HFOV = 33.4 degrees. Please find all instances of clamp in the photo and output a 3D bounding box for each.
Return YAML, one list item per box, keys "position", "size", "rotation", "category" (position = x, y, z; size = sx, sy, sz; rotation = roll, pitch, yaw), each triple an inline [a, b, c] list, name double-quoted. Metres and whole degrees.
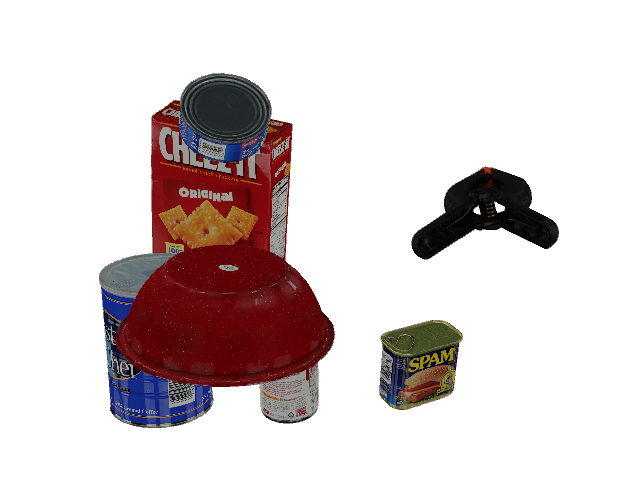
- position: [0.156, -0.027, 0.943]
  size: [0.120, 0.039, 0.171]
  rotation: [4, 26, 19]
  category: "clamp"

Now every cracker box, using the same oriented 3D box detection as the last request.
- position: [-0.126, -0.052, 1.332]
  size: [0.164, 0.214, 0.072]
  rotation: [13, 29, 16]
  category: "cracker box"

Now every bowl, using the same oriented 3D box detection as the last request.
- position: [-0.069, 0.045, 0.779]
  size: [0.162, 0.055, 0.162]
  rotation: [2, 21, -1]
  category: "bowl"

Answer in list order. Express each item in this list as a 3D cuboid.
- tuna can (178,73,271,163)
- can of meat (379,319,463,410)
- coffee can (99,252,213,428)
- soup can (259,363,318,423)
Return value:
- position: [-0.090, -0.115, 1.004]
  size: [0.086, 0.086, 0.034]
  rotation: [0, -35, -12]
  category: "tuna can"
- position: [0.123, 0.155, 1.330]
  size: [0.101, 0.084, 0.058]
  rotation: [-12, 29, -28]
  category: "can of meat"
- position: [-0.157, 0.095, 1.033]
  size: [0.103, 0.140, 0.103]
  rotation: [0, 20, 0]
  category: "coffee can"
- position: [-0.036, 0.146, 1.203]
  size: [0.068, 0.102, 0.068]
  rotation: [-1, 24, 0]
  category: "soup can"
